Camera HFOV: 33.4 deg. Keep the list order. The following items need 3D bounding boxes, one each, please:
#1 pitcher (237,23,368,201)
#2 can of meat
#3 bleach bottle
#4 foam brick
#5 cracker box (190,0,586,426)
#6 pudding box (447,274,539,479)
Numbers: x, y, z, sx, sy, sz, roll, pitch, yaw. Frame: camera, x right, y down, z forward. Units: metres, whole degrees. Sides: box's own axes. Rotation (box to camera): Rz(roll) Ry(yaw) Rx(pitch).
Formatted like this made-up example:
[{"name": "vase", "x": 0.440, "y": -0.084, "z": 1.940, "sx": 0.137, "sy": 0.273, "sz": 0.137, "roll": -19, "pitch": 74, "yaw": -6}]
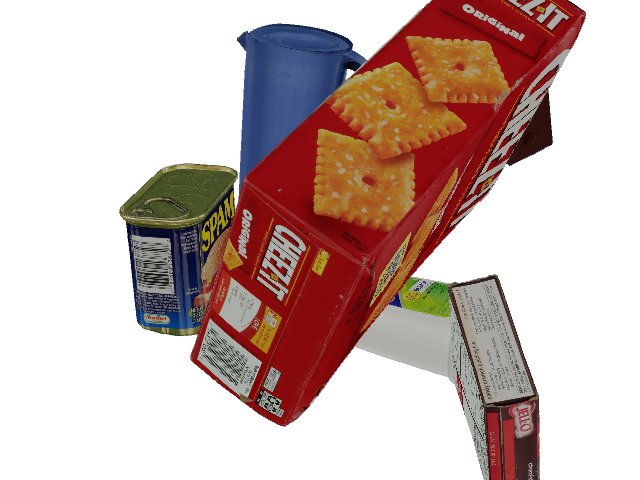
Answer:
[{"name": "pitcher", "x": -0.030, "y": -0.143, "z": 1.348, "sx": 0.144, "sy": 0.243, "sz": 0.149, "roll": -3, "pitch": 26, "yaw": -23}, {"name": "can of meat", "x": -0.091, "y": 0.005, "z": 0.717, "sx": 0.057, "sy": 0.084, "sz": 0.102, "roll": 4, "pitch": 24, "yaw": 12}, {"name": "bleach bottle", "x": 0.034, "y": 0.063, "z": 1.015, "sx": 0.251, "sy": 0.068, "sz": 0.102, "roll": 12, "pitch": 26, "yaw": 21}, {"name": "foam brick", "x": 0.172, "y": -0.119, "z": 0.963, "sx": 0.053, "sy": 0.078, "sz": 0.051, "roll": -26, "pitch": 36, "yaw": -16}, {"name": "cracker box", "x": 0.035, "y": -0.025, "z": 0.544, "sx": 0.213, "sy": 0.072, "sz": 0.164, "roll": -46, "pitch": -13, "yaw": -35}, {"name": "pudding box", "x": 0.113, "y": 0.093, "z": 0.697, "sx": 0.039, "sy": 0.090, "sz": 0.113, "roll": -10, "pitch": 41, "yaw": -2}]
